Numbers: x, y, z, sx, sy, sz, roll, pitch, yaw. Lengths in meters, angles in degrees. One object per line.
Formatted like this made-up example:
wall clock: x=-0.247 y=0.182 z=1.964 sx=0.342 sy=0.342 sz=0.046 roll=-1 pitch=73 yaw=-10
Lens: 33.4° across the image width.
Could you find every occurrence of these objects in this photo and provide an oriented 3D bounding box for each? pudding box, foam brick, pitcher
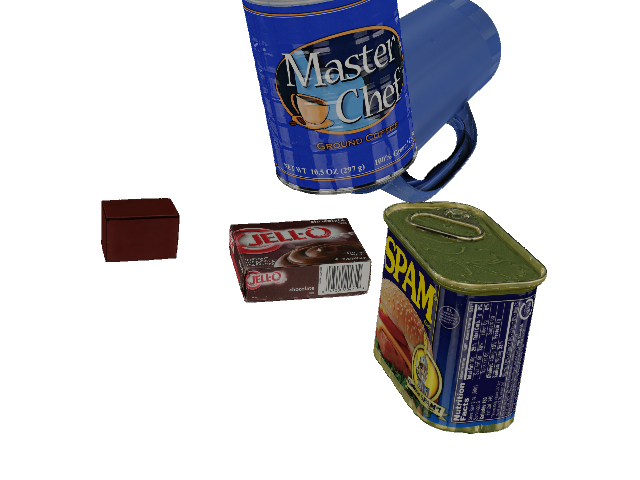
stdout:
pudding box: x=-0.020 y=0.016 z=0.945 sx=0.113 sy=0.039 sz=0.090 roll=-2 pitch=27 yaw=-13
foam brick: x=-0.194 y=-0.012 z=1.145 sx=0.078 sy=0.051 sz=0.053 roll=-3 pitch=24 yaw=-16
pitcher: x=0.091 y=-0.151 z=1.088 sx=0.145 sy=0.149 sz=0.242 roll=12 pitch=38 yaw=36

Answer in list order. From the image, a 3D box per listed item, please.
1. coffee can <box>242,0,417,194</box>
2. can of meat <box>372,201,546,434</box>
coffee can: x=0.007 y=-0.117 z=0.724 sx=0.103 sy=0.140 sz=0.103 roll=-8 pitch=30 yaw=5
can of meat: x=0.066 y=0.037 z=0.542 sx=0.057 sy=0.084 sz=0.102 roll=-3 pitch=24 yaw=-17
